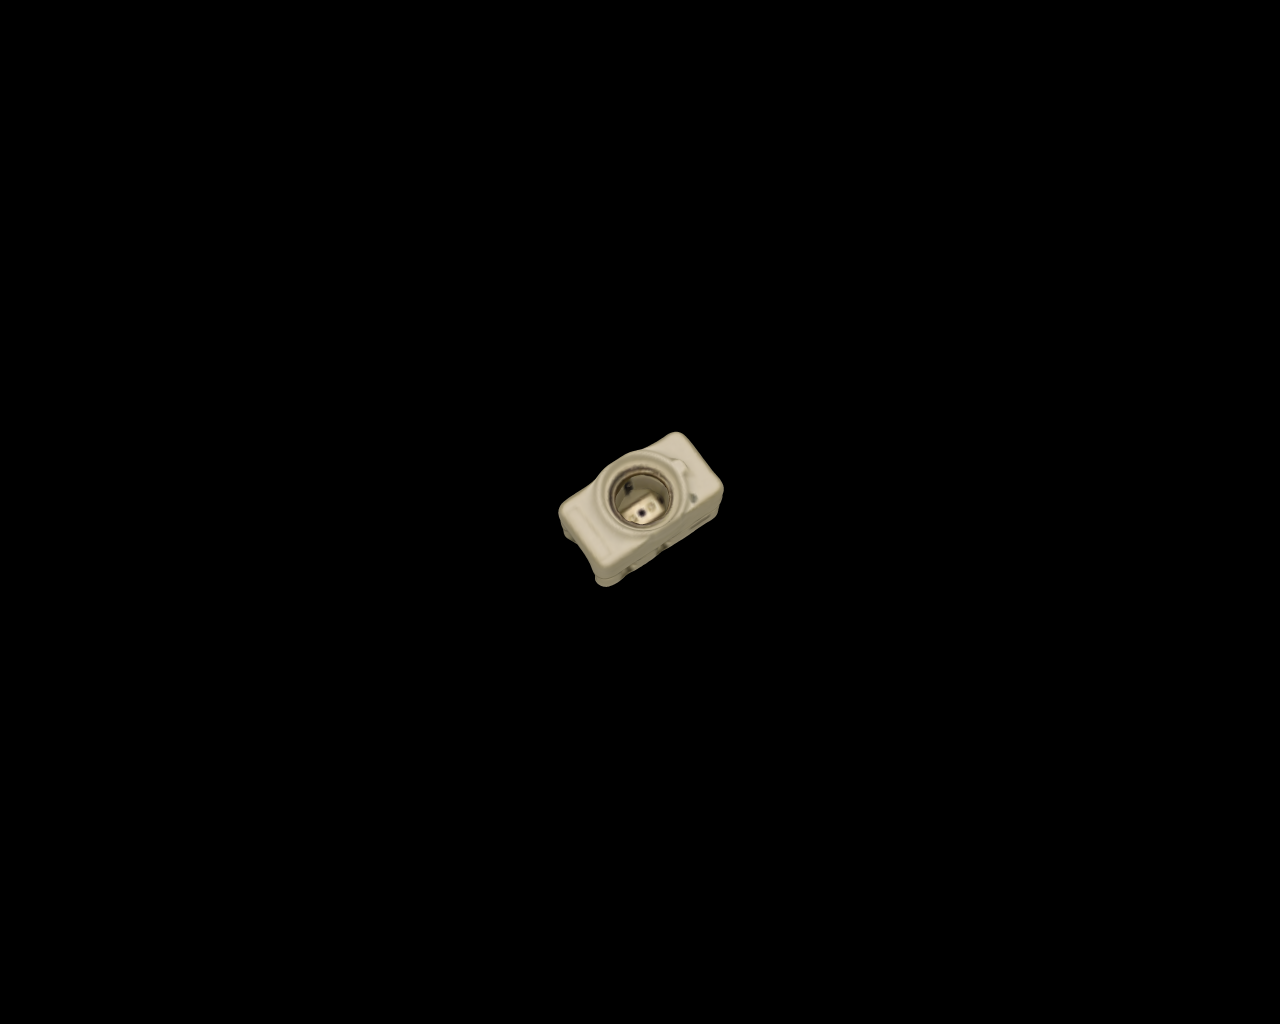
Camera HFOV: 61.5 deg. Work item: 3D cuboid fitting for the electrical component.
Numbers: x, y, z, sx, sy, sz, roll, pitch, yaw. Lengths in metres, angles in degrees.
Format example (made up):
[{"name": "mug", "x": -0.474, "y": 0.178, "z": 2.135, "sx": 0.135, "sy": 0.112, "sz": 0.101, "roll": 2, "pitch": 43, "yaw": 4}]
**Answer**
[{"name": "electrical component", "x": 0.001, "y": -0.003, "z": 0.650, "sx": 0.089, "sy": 0.050, "sz": 0.055, "roll": -33, "pitch": -16, "yaw": -11}]
